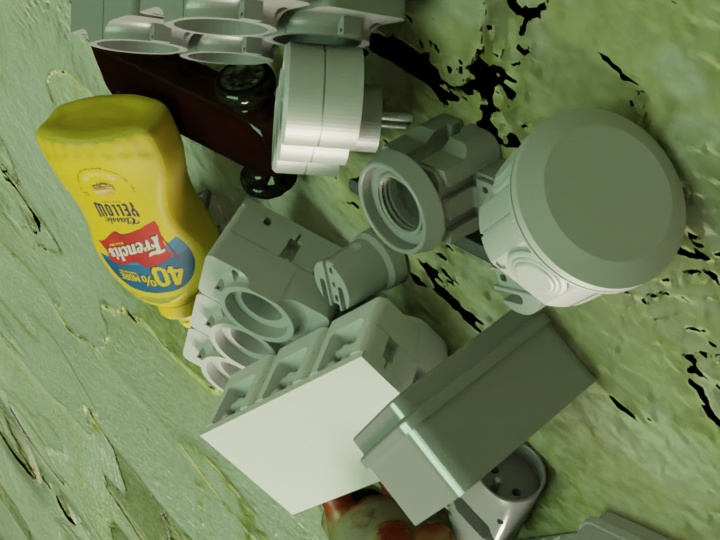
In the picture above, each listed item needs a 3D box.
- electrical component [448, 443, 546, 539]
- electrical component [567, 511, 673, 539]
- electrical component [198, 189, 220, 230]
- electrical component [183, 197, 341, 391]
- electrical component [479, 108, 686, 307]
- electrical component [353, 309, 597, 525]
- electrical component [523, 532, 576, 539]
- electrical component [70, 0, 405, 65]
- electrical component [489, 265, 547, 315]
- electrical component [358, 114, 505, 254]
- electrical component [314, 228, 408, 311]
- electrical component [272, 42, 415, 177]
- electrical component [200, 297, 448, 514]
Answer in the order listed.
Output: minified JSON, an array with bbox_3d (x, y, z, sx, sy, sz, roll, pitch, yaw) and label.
[{"bbox_3d":[0.073,0.131,0.677,0.079,0.043,0.077,45,147,25],"label":"electrical component"},{"bbox_3d":[0.160,0.190,0.583,0.113,0.057,0.078,17,130,50],"label":"electrical component"},{"bbox_3d":[-0.145,-0.025,0.846,0.081,0.042,0.063,-23,127,21],"label":"electrical component"},{"bbox_3d":[-0.067,0.032,0.753,0.089,0.061,0.150,28,146,2],"label":"electrical component"},{"bbox_3d":[0.095,-0.025,0.468,0.080,0.080,0.051,58,156,4],"label":"electrical component"},{"bbox_3d":[0.060,0.076,0.578,0.057,0.113,0.078,51,150,10],"label":"electrical component"},{"bbox_3d":[0.118,0.213,0.677,0.075,0.047,0.083,58,151,3],"label":"electrical component"},{"bbox_3d":[-0.071,-0.149,0.569,0.186,0.105,0.060,7,96,55],"label":"electrical component"},{"bbox_3d":[0.092,-0.004,0.526,0.040,0.046,0.040,37,143,34],"label":"electrical component"},{"bbox_3d":[0.037,-0.043,0.563,0.078,0.057,0.058,30,139,42],"label":"electrical component"},{"bbox_3d":[0.000,0.000,0.670,0.040,0.046,0.040,38,144,34],"label":"electrical component"},{"bbox_3d":[-0.008,-0.083,0.588,0.138,0.074,0.052,150,123,-82],"label":"electrical component"},{"bbox_3d":[-0.014,0.087,0.687,0.150,0.061,0.089,-29,115,37],"label":"electrical component"}]
